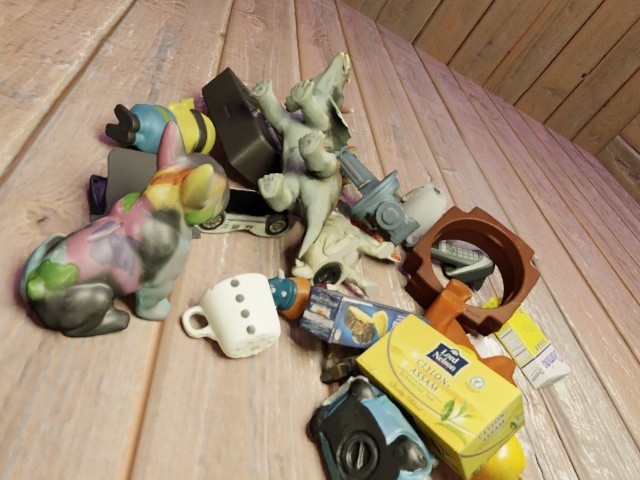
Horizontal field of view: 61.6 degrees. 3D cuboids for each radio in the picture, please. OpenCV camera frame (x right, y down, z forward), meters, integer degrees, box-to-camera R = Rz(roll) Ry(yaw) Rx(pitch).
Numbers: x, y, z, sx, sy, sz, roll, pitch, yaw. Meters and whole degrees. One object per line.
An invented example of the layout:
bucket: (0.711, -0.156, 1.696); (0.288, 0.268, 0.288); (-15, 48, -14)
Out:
radio: (-0.125, -0.189, 0.949); (0.131, 0.073, 0.230); (43, 18, -49)

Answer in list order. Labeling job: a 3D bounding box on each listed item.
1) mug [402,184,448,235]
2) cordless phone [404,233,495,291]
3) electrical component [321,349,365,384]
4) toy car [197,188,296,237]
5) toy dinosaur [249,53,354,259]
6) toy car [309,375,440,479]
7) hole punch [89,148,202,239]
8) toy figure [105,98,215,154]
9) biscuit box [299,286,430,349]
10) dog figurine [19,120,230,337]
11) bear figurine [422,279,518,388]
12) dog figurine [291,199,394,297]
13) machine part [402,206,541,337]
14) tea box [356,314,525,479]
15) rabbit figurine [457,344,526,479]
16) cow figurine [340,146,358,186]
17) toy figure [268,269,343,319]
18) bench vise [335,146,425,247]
mug: (0.225, -0.056, 1.121); (0.109, 0.107, 0.081); (32, 33, -4)
cordless phone: (0.257, 0.014, 1.094); (0.184, 0.088, 0.147); (20, 33, -1)
electrical component: (0.051, 0.176, 0.707); (0.102, 0.045, 0.078); (-7, 80, -45)
toy car: (-0.125, -0.046, 0.819); (0.201, 0.056, 0.073); (4, 50, -39)
toy dinosaur: (-0.014, -0.118, 0.830); (0.192, 0.131, 0.405); (42, 42, -53)
toy car: (0.064, 0.237, 0.595); (0.102, 0.109, 0.162); (39, 10, -42)
hole punch: (-0.236, -0.045, 0.698); (0.142, 0.092, 0.116); (9, 69, -40)
toy figure: (-0.243, -0.169, 0.845); (0.089, 0.082, 0.180); (62, 27, 4)
biscuit box: (0.068, 0.114, 0.726); (0.202, 0.059, 0.063); (19, -3, -43)
dog figurine: (-0.191, -0.014, 0.556); (0.191, 0.219, 0.109); (-7, 49, -50)
bear figurine: (0.234, 0.172, 0.808); (0.196, 0.132, 0.120); (39, 21, 16)
dog figurine: (-0.002, 0.001, 0.855); (0.172, 0.121, 0.191); (10, 25, -40)
machine part: (0.265, 0.055, 0.955); (0.201, 0.087, 0.201); (41, 63, 11)
tea box: (0.133, 0.171, 0.612); (0.098, 0.068, 0.170); (-38, 39, -18)
rabbit figurine: (0.188, 0.242, 0.665); (0.162, 0.122, 0.173); (61, -6, -18)
cow figurine: (-0.010, -0.166, 1.068); (0.195, 0.085, 0.127); (23, 27, -22)
toy figure: (-0.019, 0.086, 0.737); (0.154, 0.058, 0.064); (22, 53, -29)
bench vise: (0.093, -0.097, 1.001); (0.240, 0.129, 0.223); (49, 19, -2)
